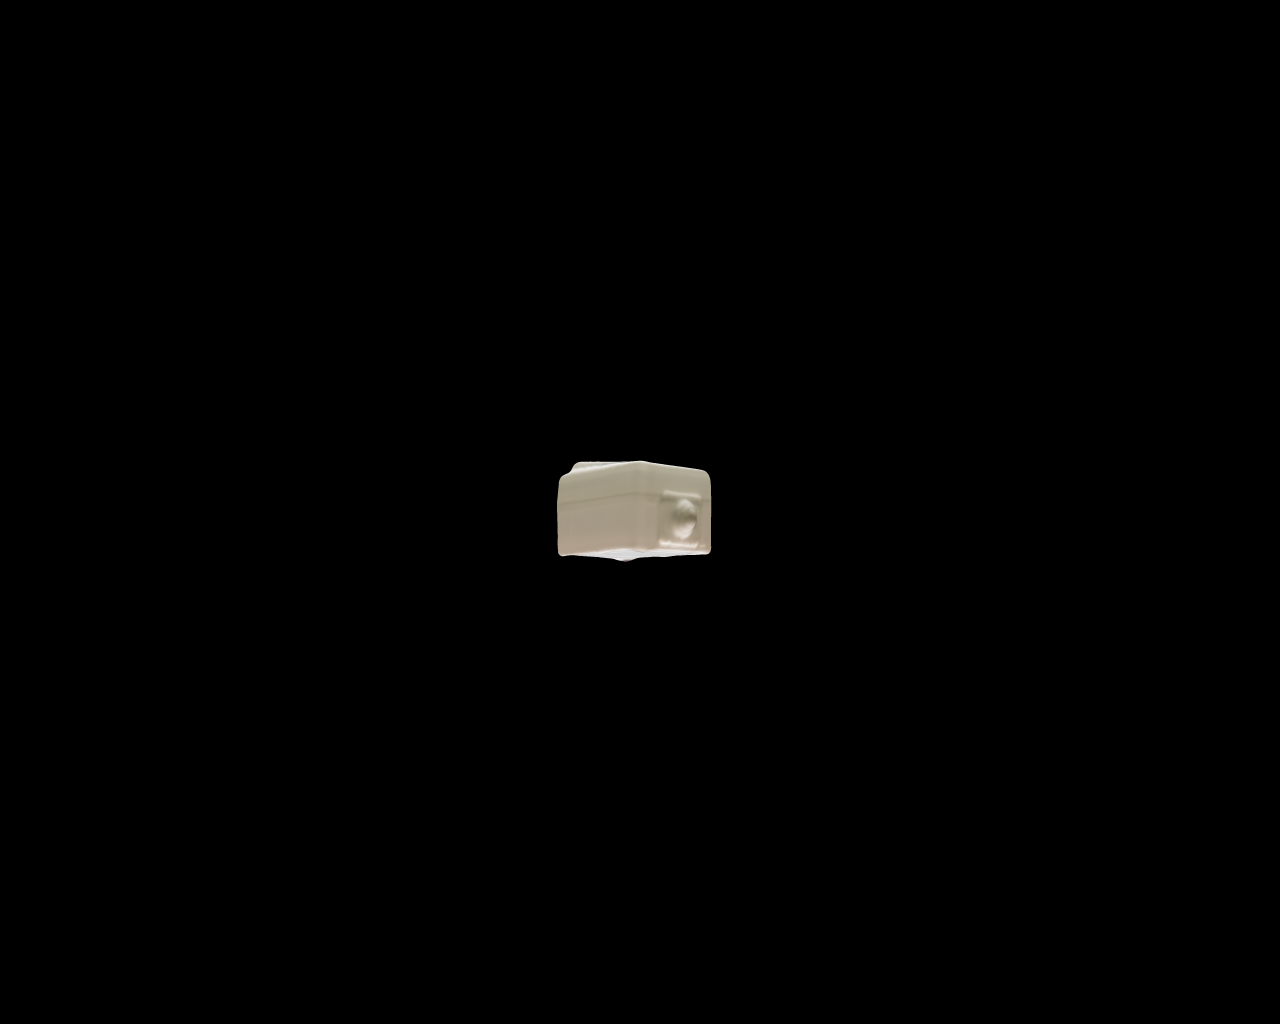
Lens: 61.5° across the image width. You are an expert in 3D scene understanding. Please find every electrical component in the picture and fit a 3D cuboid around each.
[{"bbox_3d":[0.001,-0.003,0.650,0.062,0.061,0.096,6,-9,-43],"label":"electrical component"}]
